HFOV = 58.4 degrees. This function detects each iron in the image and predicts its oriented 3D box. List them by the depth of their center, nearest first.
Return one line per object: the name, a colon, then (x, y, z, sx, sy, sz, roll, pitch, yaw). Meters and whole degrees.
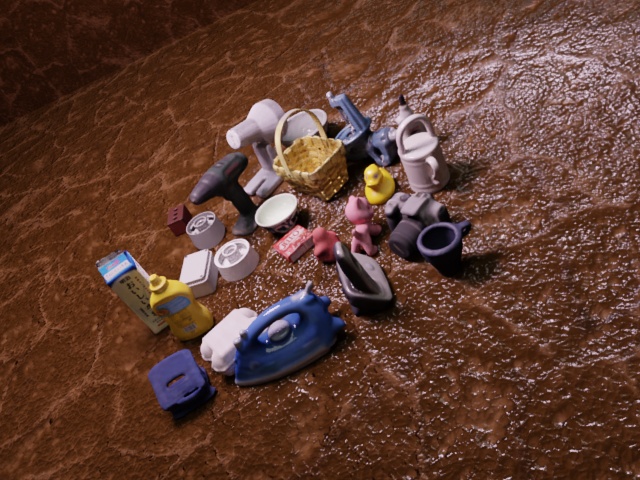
iron: (-0.087, 0.188, 1.151, 0.258, 0.142, 0.118, -32, 39, -4)

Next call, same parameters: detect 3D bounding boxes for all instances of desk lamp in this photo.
desk lamp: (-0.169, -0.266, 1.644, 0.117, 0.214, 0.203, 12, 54, 39)

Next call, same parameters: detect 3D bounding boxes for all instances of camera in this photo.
camera: (0.194, -0.037, 1.262, 0.142, 0.101, 0.137, 17, 57, 42)

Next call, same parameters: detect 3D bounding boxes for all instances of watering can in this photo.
watering can: (0.232, -0.214, 1.359, 0.101, 0.195, 0.172, -44, 41, -18)

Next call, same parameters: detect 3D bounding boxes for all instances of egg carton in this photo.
egg carton: (-0.182, 0.217, 1.235, 0.150, 0.070, 0.107, -44, 41, -18)

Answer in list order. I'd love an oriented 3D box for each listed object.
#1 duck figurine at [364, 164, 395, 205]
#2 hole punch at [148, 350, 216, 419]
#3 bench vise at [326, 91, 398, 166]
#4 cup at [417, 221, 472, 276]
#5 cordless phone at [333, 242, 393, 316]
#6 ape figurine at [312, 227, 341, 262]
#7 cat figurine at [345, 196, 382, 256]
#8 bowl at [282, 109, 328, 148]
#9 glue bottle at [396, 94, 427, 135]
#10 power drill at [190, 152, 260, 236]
duck figurine: (0.141, -0.152, 1.433, 0.077, 0.086, 0.104, -4, 45, 28)
hole punch: (-0.288, 0.298, 1.192, 0.109, 0.091, 0.100, -33, 39, -5)
bench vise: (0.113, -0.305, 1.512, 0.206, 0.220, 0.121, -6, 44, 26)
cup: (0.263, 0.018, 1.165, 0.118, 0.095, 0.091, -32, 39, -4)
cordless phone: (0.070, 0.051, 1.172, 0.094, 0.185, 0.147, -26, 39, 4)
ape figurine: (0.012, 0.005, 1.333, 0.078, 0.092, 0.075, -42, 40, -16)
cat figurine: (0.091, -0.043, 1.318, 0.067, 0.118, 0.128, -9, 42, 23)
bowl: (-0.044, -0.321, 1.741, 0.167, 0.075, 0.167, -17, 40, 15)
glue bottle: (0.229, -0.300, 1.473, 0.078, 0.174, 0.037, -31, 39, -3)
power drill: (-0.238, -0.115, 1.523, 0.075, 0.209, 0.230, -3, 45, 29)
